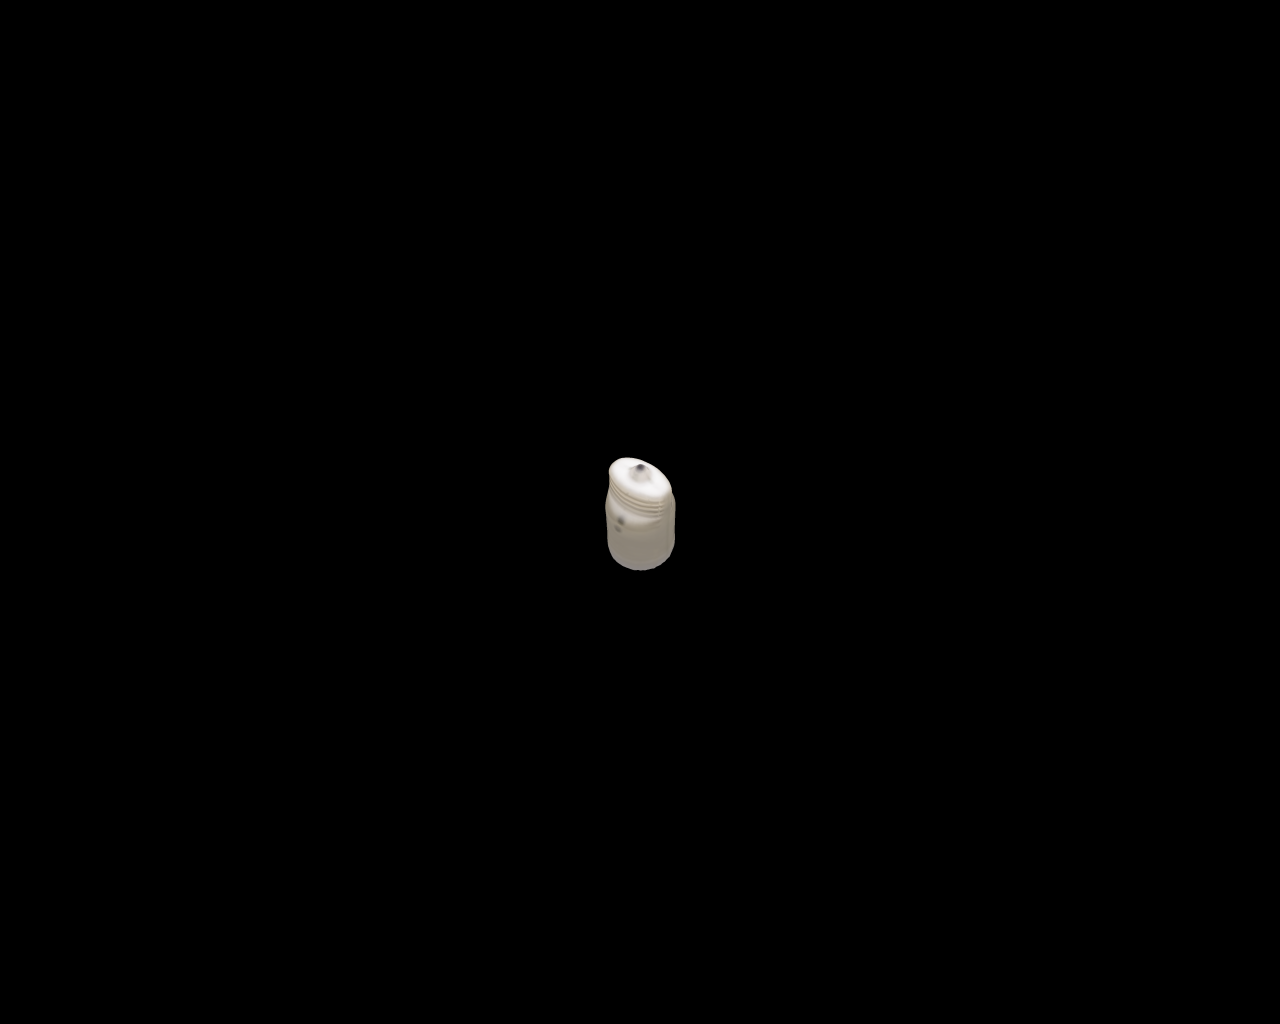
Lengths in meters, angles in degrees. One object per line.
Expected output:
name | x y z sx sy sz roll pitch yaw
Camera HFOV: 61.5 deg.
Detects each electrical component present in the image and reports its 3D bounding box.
electrical component | 0.001 -0.003 0.650 0.043 0.043 0.080 0 -38 0
